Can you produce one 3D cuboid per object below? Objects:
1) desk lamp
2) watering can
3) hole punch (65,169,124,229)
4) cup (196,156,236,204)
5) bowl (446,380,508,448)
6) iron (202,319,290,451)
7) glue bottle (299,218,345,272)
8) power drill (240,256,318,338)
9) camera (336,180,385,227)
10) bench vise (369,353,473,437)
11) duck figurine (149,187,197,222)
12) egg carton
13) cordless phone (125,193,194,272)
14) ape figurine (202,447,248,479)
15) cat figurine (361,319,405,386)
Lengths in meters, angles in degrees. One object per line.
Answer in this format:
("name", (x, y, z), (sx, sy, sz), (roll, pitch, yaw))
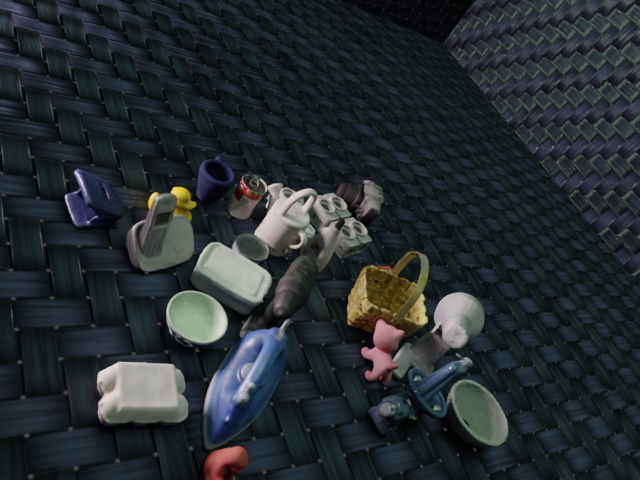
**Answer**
("desk lamp", (0.292, 0.243, 1.376), (0.118, 0.213, 0.204), (42, 36, 5))
("watering can", (-0.080, -0.062, 1.404), (0.173, 0.194, 0.101), (43, 36, 6))
("hole punch", (-0.462, -0.088, 1.188), (0.101, 0.091, 0.108), (-5, 54, -44))
("cup", (-0.266, -0.146, 1.419), (0.092, 0.095, 0.117), (19, 40, -25))
("bowl", (0.356, 0.422, 1.355), (0.168, 0.074, 0.167), (24, 38, -20))
("iron", (-0.126, 0.257, 1.058), (0.119, 0.141, 0.258), (35, 36, -5))
("glue bottle", (0.013, 0.005, 1.429), (0.037, 0.173, 0.078), (-11, 58, -47))
("power drill", (-0.080, 0.136, 1.174), (0.076, 0.208, 0.230), (35, 36, -4))
("camera", (0.122, -0.135, 1.740), (0.137, 0.100, 0.143), (27, 37, -15))
("bench vise", (0.223, 0.333, 1.211), (0.121, 0.219, 0.208), (46, 36, 12))
("duck figurine", (-0.331, -0.086, 1.305), (0.105, 0.086, 0.077), (27, 37, -15))
("egg carton", (-0.298, 0.262, 0.966), (0.151, 0.069, 0.107), (10, 44, -34))
("cordless phone", (-0.308, -0.027, 1.174), (0.094, 0.185, 0.148), (49, 37, 16))
("ape figurine", (-0.150, 0.376, 0.950), (0.076, 0.092, 0.078), (49, 37, 15))
("cat figurine", (0.153, 0.254, 1.326), (0.067, 0.117, 0.127), (17, 40, -26))
